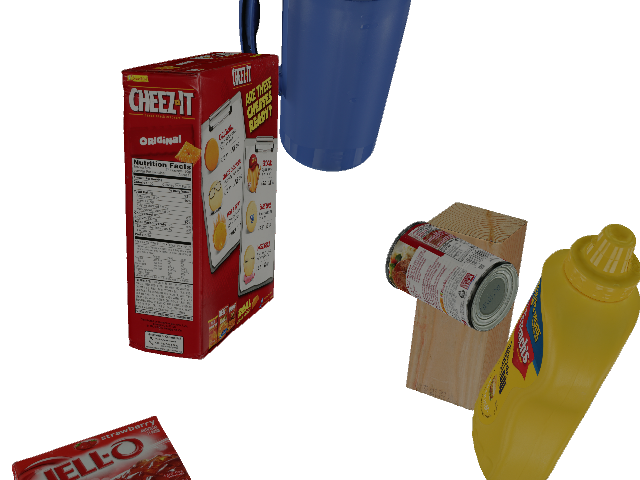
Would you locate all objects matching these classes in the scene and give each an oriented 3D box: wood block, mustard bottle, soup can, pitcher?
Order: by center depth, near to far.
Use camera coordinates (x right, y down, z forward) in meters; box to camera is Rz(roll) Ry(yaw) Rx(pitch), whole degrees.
[{"bbox_3d":[0.144,0.063,0.637,0.058,0.192,0.096,16,45,1],"label":"mustard bottle"},{"bbox_3d":[0.118,0.031,0.960,0.068,0.068,0.102,0,21,-46],"label":"soup can"},{"bbox_3d":[0.008,-0.191,1.105,0.149,0.243,0.144,31,51,20],"label":"pitcher"},{"bbox_3d":[0.166,0.074,1.216,0.090,0.206,0.090,17,25,26],"label":"wood block"}]

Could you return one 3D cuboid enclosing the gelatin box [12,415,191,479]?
[{"bbox_3d":[-0.122,0.140,0.600,0.089,0.030,0.073,-15,28,-20],"label":"gelatin box"}]

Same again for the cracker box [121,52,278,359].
[{"bbox_3d":[-0.092,-0.035,0.842,0.072,0.214,0.164,5,15,16],"label":"cracker box"}]
